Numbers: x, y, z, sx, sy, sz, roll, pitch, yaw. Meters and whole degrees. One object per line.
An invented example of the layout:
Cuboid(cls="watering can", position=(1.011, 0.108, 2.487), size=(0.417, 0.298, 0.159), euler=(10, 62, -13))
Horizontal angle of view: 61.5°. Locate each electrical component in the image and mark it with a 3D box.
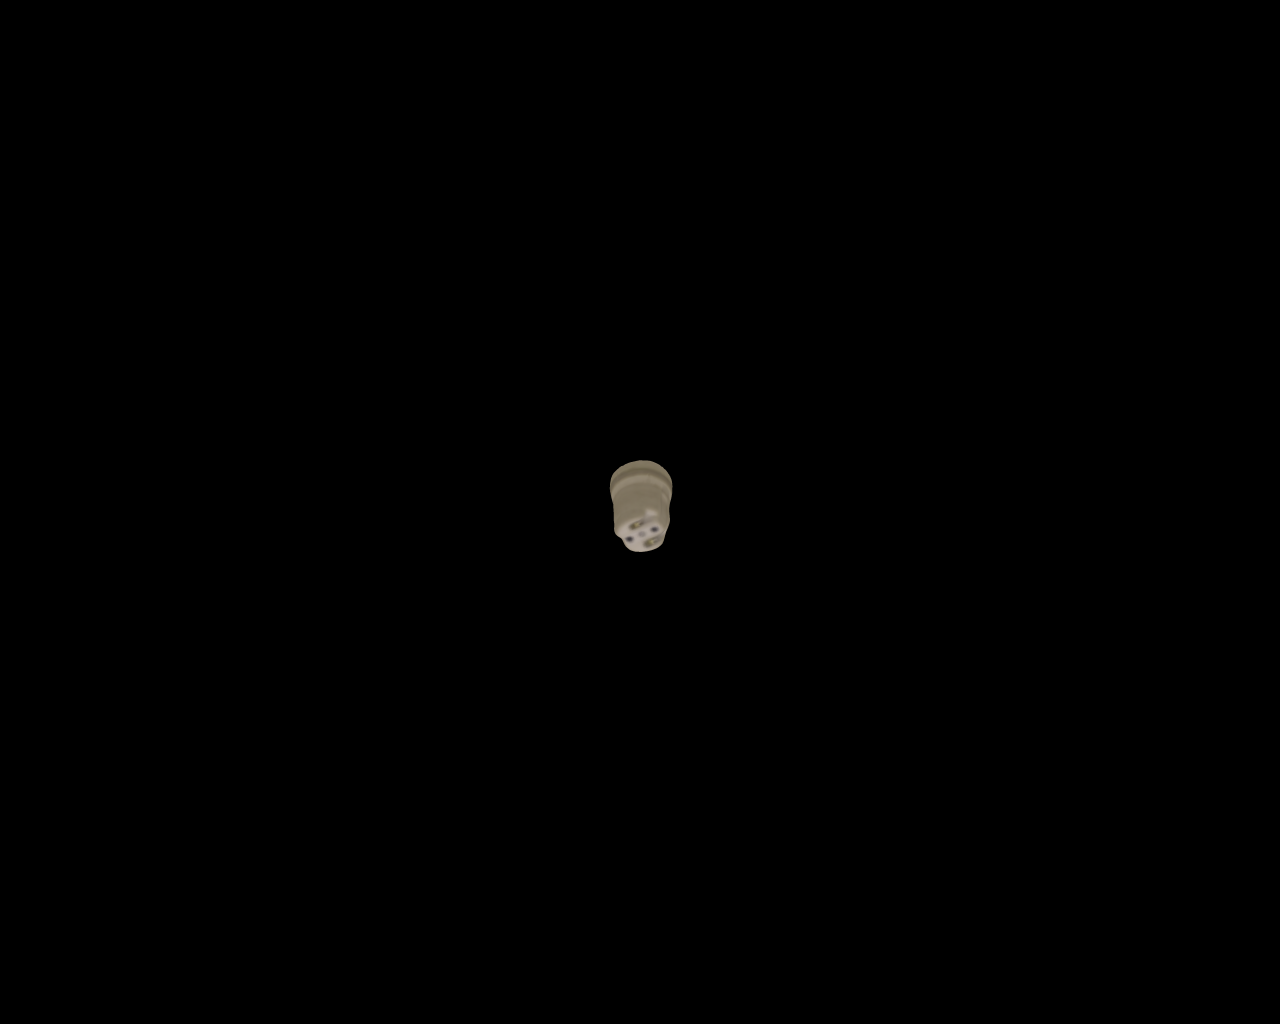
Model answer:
Cuboid(cls="electrical component", position=(0.001, -0.003, 0.650), size=(0.040, 0.046, 0.040), euler=(0, -43, 0))
